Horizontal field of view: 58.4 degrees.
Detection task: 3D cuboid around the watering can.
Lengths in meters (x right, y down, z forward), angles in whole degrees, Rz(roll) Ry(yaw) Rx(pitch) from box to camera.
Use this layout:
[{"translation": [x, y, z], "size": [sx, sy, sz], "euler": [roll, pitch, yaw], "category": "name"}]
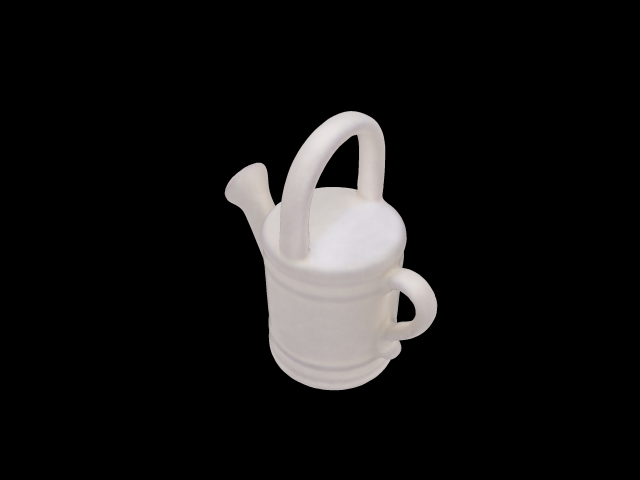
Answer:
[{"translation": [0.002, 0.003, 0.399], "size": [0.172, 0.194, 0.101], "euler": [12, 40, 16], "category": "watering can"}]
